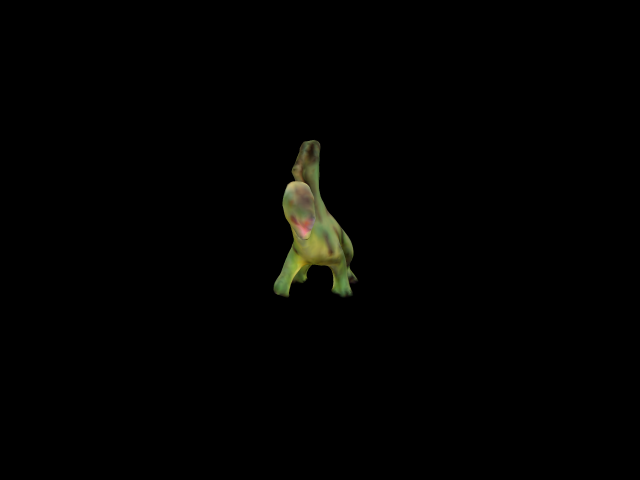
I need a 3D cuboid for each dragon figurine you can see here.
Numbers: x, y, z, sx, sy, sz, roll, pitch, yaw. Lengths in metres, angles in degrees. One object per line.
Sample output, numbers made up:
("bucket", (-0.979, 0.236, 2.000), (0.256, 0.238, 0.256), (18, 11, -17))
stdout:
("dragon figurine", (0.003, -0.043, 0.850), (0.122, 0.241, 0.414), (1, 11, 7))
